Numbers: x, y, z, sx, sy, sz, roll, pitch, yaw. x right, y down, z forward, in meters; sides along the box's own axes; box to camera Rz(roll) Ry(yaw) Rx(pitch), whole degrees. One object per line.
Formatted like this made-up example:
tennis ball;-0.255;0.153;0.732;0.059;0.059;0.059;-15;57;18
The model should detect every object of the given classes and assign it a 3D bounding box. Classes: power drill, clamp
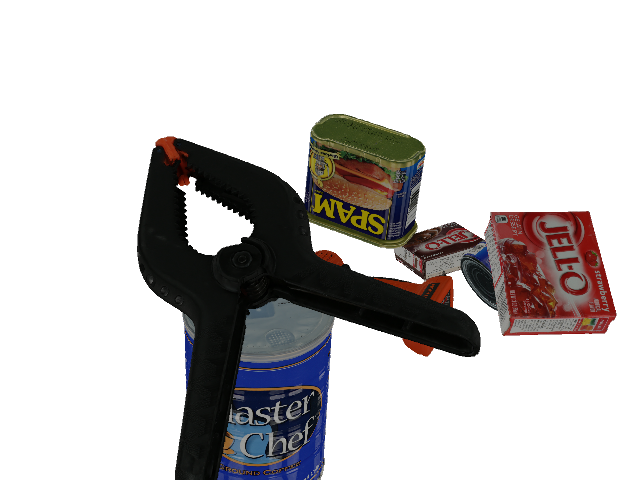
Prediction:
power drill;0.036;0.071;1.134;0.188;0.057;0.184;10;29;22
clamp;-0.027;0.019;0.560;0.164;0.210;0.036;-22;-33;-8

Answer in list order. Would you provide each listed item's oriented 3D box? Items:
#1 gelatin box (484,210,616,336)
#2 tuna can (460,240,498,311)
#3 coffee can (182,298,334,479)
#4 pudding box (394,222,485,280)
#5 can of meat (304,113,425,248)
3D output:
gelatin box;0.157;0.021;0.739;0.073;0.089;0.030;0;-34;-5
tuna can;0.208;0.044;1.287;0.033;0.086;0.086;-37;11;-15
coffee can;-0.045;0.104;0.754;0.103;0.140;0.103;2;32;-1
pudding box;0.180;0.015;1.597;0.113;0.039;0.090;-18;27;-20
can of meat;0.036;-0.052;0.912;0.102;0.084;0.057;20;36;21
